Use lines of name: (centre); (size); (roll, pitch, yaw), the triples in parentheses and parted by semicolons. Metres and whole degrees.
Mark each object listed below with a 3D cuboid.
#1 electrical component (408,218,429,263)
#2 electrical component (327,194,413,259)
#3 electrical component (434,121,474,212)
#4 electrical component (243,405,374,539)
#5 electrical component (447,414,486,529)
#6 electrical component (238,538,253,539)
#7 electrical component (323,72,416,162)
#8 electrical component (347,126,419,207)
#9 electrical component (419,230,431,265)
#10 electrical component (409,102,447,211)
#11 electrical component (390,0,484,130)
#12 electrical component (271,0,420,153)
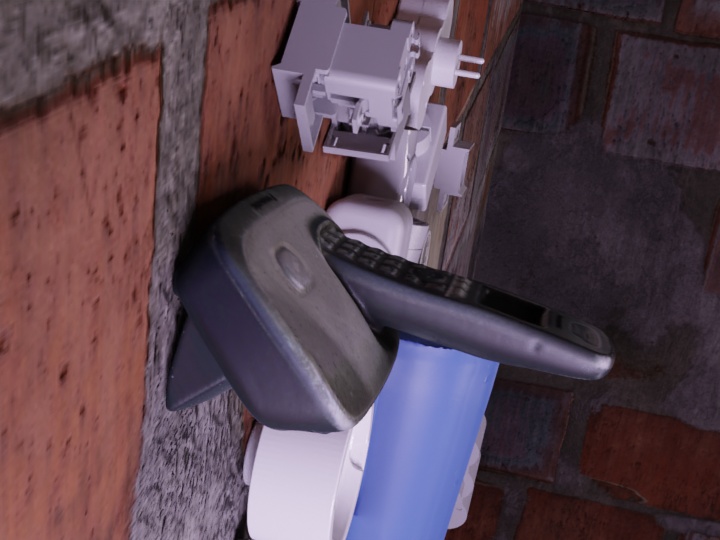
electrical component: (0.022, -0.019, 0.842); (0.055, 0.055, 0.047); (-36, 140, -77)
electrical component: (0.000, 0.000, 0.720); (0.059, 0.054, 0.095); (-39, 139, -77)
electrical component: (0.072, -0.101, 1.022); (0.042, 0.064, 0.081); (-49, 148, -70)
electrical component: (-0.033, 0.111, 0.624); (0.108, 0.060, 0.108); (11, 90, -81)
electrical component: (0.076, 0.187, 0.960); (0.073, 0.052, 0.138); (-67, 166, -48)
electrical component: (-0.056, 0.201, 0.644); (0.079, 0.044, 0.077); (12, 89, -81)
electrical component: (0.006, -0.109, 0.670); (0.063, 0.042, 0.081); (85, 17, -50)
electrical component: (0.018, -0.068, 0.781); (0.079, 0.044, 0.077); (-45, 145, -75)
electrical component: (0.033, -0.012, 0.937); (0.055, 0.047, 0.055); (11, 90, -81)
electrical component: (0.038, -0.104, 0.860); (0.075, 0.047, 0.083); (84, 20, -60)
electrical component: (0.057, -0.159, 0.820); (0.052, 0.074, 0.138); (91, 13, -47)
electrical component: (-0.005, -0.101, 0.533); (0.042, 0.064, 0.081); (84, 19, -65)
